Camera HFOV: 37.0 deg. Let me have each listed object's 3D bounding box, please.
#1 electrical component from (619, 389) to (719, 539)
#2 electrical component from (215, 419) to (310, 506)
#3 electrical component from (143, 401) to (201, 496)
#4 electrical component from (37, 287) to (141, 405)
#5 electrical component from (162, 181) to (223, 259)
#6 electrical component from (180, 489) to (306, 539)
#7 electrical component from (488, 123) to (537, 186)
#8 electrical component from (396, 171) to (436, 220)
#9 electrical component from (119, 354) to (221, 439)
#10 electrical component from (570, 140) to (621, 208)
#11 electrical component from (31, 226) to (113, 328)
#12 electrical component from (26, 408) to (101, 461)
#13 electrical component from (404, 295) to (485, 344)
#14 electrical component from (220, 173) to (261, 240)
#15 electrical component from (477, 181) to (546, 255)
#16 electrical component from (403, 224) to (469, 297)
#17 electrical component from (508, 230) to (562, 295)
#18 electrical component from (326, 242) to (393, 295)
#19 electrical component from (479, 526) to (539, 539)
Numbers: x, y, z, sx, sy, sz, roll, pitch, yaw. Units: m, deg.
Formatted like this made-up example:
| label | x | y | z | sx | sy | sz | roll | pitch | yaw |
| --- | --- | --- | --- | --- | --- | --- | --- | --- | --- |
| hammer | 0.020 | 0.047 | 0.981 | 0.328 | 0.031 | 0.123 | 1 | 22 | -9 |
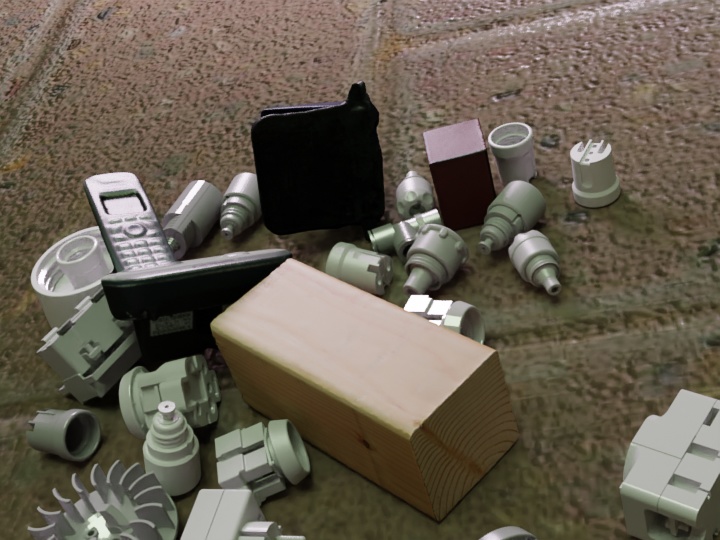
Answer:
| label | x | y | z | sx | sy | sz | roll | pitch | yaw |
| --- | --- | --- | --- | --- | --- | --- | --- | --- | --- |
| electrical component | 0.200 | 0.123 | 0.662 | 0.056 | 0.050 | 0.089 | 16 | 49 | 36 |
| electrical component | -0.069 | 0.136 | 0.764 | 0.055 | 0.048 | 0.066 | -24 | 36 | 6 |
| electrical component | -0.137 | 0.128 | 0.780 | 0.040 | 0.078 | 0.040 | 1 | 35 | -1 |
| electrical component | -0.207 | 0.046 | 0.907 | 0.079 | 0.063 | 0.121 | -23 | 22 | 53 |
| electrical component | -0.165 | -0.044 | 1.027 | 0.043 | 0.043 | 0.081 | 4 | 43 | 26 |
| electrical component | -0.073 | 0.184 | 0.705 | 0.077 | 0.047 | 0.065 | -4 | 40 | 19 |
| electrical component | 0.139 | -0.103 | 0.970 | 0.040 | 0.046 | 0.040 | -12 | 38 | 9 |
| electrical component | 0.050 | -0.070 | 0.976 | 0.035 | 0.035 | 0.061 | -13 | 35 | 7 |
| electrical component | -0.148 | 0.098 | 0.827 | 0.057 | 0.058 | 0.078 | -14 | -3 | 11 |
| electrical component | 0.200 | -0.083 | 0.920 | 0.040 | 0.046 | 0.040 | -12 | 38 | 9 |
| electrical component | -0.249 | 0.004 | 0.988 | 0.108 | 0.060 | 0.108 | -12 | 38 | 9 |
| electrical component | -0.235 | 0.128 | 0.848 | 0.046 | 0.040 | 0.040 | 2 | 42 | 34 |
| electrical component | 0.061 | 0.048 | 0.819 | 0.055 | 0.048 | 0.066 | 0 | 41 | 34 |
| electrical component | -0.114 | -0.058 | 1.026 | 0.040 | 0.040 | 0.078 | -1 | 41 | 21 |
| electrical component | 0.124 | -0.041 | 0.905 | 0.040 | 0.040 | 0.078 | 16 | 49 | 36 |
| electrical component | 0.057 | -0.004 | 0.885 | 0.048 | 0.048 | 0.062 | 12 | 54 | 34 |
| electrical component | 0.143 | -0.003 | 0.855 | 0.035 | 0.035 | 0.061 | -21 | 41 | -2 |
| electrical component | 0.000 | 0.000 | 0.908 | 0.046 | 0.040 | 0.040 | 12 | 47 | 25 |
| electrical component | 0.092 | 0.187 | 0.624 | 0.078 | 0.058 | 0.057 | -28 | 41 | -12 |
